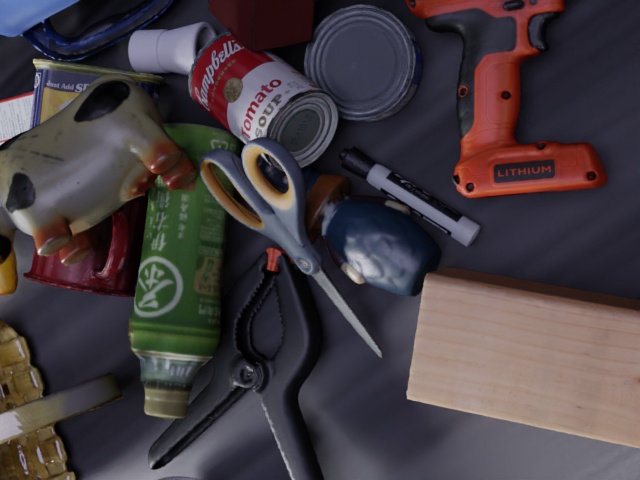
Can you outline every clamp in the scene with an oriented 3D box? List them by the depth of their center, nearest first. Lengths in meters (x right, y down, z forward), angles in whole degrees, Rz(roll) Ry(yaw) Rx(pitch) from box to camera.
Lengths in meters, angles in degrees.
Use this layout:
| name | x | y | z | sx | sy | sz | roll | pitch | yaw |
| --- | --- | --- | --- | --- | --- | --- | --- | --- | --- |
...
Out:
| name | x | y | z | sx | sy | sz | roll | pitch | yaw |
| --- | --- | --- | --- | --- | --- | --- | --- | --- | --- |
| clamp | -0.059 | 0.109 | 0.844 | 0.165 | 0.036 | 0.210 | 5 | 91 | 24 |

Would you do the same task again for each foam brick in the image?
| name | x | y | z | sx | sy | sz | roll | pitch | yaw |
| --- | --- | --- | --- | --- | --- | --- | --- | --- | --- |
| foam brick | -0.045 | -0.182 | 0.794 | 0.078 | 0.052 | 0.051 | 48 | 144 | 41 |

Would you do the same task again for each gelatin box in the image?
| name | x | y | z | sx | sy | sz | roll | pitch | yaw |
| --- | --- | --- | --- | --- | --- | --- | --- | --- | --- |
| gelatin box | -0.250 | -0.083 | 0.900 | 0.089 | 0.030 | 0.073 | -11 | 90 | 17 |

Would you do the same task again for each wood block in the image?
| name | x | y | z | sx | sy | sz | roll | pitch | yaw |
| --- | --- | --- | --- | --- | --- | --- | --- | --- | --- |
| wood block | 0.174 | 0.081 | 0.741 | 0.206 | 0.090 | 0.090 | 10 | 95 | 17 |

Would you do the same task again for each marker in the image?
| name | x | y | z | sx | sy | sz | roll | pitch | yaw |
| --- | --- | --- | --- | --- | --- | --- | --- | --- | --- |
| marker | 0.066 | -0.035 | 0.807 | 0.121 | 0.020 | 0.020 | 34 | 102 | 13 |

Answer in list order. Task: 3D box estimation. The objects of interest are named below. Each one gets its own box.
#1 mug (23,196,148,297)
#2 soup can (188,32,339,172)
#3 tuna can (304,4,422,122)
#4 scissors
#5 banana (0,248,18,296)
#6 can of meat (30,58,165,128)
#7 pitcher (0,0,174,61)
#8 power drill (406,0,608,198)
| name | x | y | z | sx | sy | sz | roll | pitch | yaw |
| --- | --- | --- | --- | --- | --- | --- | --- | --- | --- |
| mug | -0.177 | -0.002 | 0.841 | 0.093 | 0.117 | 0.081 | 11 | 90 | -28 |
| soup can | -0.043 | -0.103 | 0.795 | 0.102 | 0.068 | 0.068 | 41 | 104 | 36 |
| tuna can | 0.033 | -0.132 | 0.805 | 0.086 | 0.033 | 0.086 | 1 | 93 | 18 |
| scissors | -0.005 | 0.001 | 0.771 | 0.202 | 0.016 | 0.096 | 43 | 142 | -2 |
| banana | -0.327 | -0.030 | 0.920 | 0.198 | 0.037 | 0.069 | 31 | 94 | 9 |
| can of meat | -0.179 | -0.094 | 0.848 | 0.102 | 0.057 | 0.084 | 7 | 92 | -6 |
| pitcher | -0.165 | -0.255 | 0.824 | 0.243 | 0.149 | 0.145 | -21 | 71 | 14 |
| power drill | 0.156 | -0.127 | 0.756 | 0.185 | 0.057 | 0.187 | -6 | 88 | 21 |
